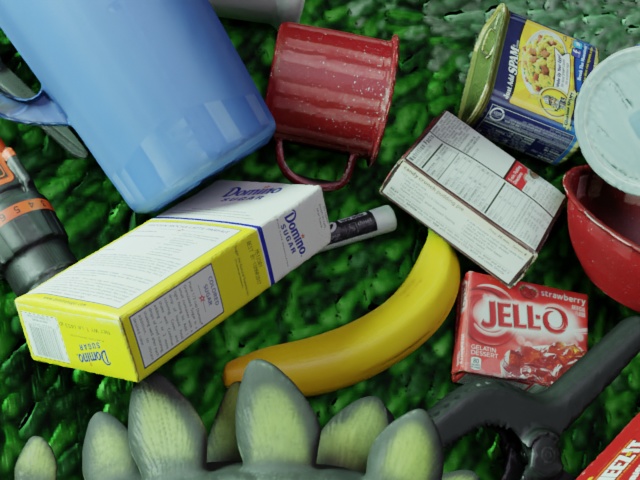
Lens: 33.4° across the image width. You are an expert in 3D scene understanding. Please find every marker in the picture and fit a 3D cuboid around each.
[{"bbox_3d":[-0.005,0.001,0.721,0.121,0.020,0.020,-17,71,-20],"label":"marker"}]

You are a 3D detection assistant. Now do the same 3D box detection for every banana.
[{"bbox_3d":[0.030,0.055,0.698,0.197,0.037,0.070,-36,60,-27],"label":"banana"}]

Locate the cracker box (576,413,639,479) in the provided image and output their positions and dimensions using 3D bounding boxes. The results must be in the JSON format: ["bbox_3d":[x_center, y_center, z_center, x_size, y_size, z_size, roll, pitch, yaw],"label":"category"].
[{"bbox_3d":[0.266,0.189,0.645,0.164,0.072,0.213,-38,96,-25],"label":"cracker box"}]

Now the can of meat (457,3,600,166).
[{"bbox_3d":[0.156,-0.114,0.793,0.084,0.057,0.102,20,63,-7],"label":"can of meat"}]

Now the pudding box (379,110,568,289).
[{"bbox_3d":[0.108,-0.031,0.737,0.113,0.039,0.089,35,39,6],"label":"pudding box"}]

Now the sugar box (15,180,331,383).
[{"bbox_3d":[-0.080,0.017,0.627,0.175,0.094,0.048,-32,119,-44],"label":"sugar box"}]

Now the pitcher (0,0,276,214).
[{"bbox_3d":[-0.142,-0.136,0.670,0.144,0.149,0.243,-37,97,-47],"label":"pitcher"}]

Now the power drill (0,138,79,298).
[{"bbox_3d":[-0.249,0.012,0.635,0.187,0.057,0.184,-28,71,-27],"label":"power drill"}]

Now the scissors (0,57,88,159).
[{"bbox_3d":[-0.246,-0.117,0.718,0.096,0.016,0.202,-27,75,-22],"label":"scissors"}]

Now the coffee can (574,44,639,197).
[{"bbox_3d":[0.256,-0.097,0.757,0.103,0.103,0.140,50,40,11],"label":"coffee can"}]

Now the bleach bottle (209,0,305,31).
[{"bbox_3d":[-0.137,-0.212,0.764,0.250,0.068,0.102,3,69,-9],"label":"bleach bottle"}]

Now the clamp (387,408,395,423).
[{"bbox_3d":[0.021,0.189,0.630,0.120,0.039,0.171,-20,65,-15],"label":"clamp"}]

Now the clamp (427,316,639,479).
[{"bbox_3d":[0.135,0.122,0.662,0.209,0.036,0.164,7,77,-20],"label":"clamp"}]

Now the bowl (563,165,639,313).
[{"bbox_3d":[0.233,0.010,0.732,0.162,0.055,0.162,15,27,-8],"label":"bowl"}]

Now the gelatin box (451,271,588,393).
[{"bbox_3d":[0.135,0.066,0.719,0.089,0.030,0.073,12,63,-9],"label":"gelatin box"}]

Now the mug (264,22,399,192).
[{"bbox_3d":[0.003,-0.091,0.732,0.081,0.093,0.117,11,87,-4],"label":"mug"}]
